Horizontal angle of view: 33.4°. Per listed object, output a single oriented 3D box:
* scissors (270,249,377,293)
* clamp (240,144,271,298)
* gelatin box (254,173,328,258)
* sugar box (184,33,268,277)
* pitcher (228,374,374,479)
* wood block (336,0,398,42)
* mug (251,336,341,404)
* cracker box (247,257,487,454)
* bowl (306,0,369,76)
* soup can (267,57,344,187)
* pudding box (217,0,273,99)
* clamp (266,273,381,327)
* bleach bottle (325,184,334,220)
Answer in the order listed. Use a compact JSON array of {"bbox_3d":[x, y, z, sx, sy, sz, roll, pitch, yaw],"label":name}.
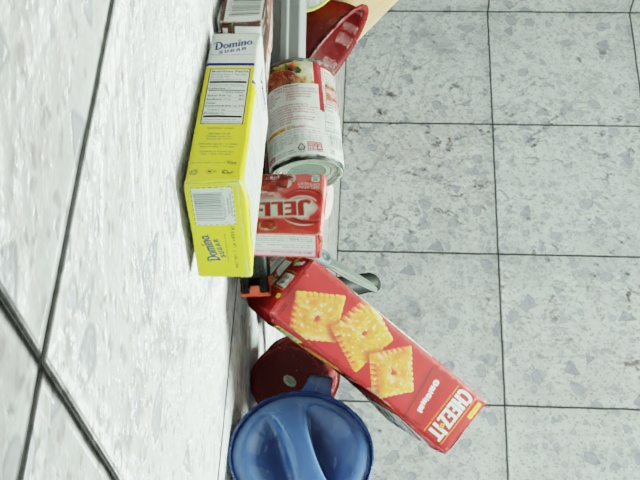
[{"bbox_3d":[-0.008,0.001,1.177,0.201,0.016,0.096,15,52,-50],"label":"scissors"},{"bbox_3d":[-0.061,-0.037,0.967,0.120,0.039,0.171,-57,147,-77],"label":"clamp"},{"bbox_3d":[-0.040,-0.022,0.870,0.073,0.089,0.030,-85,175,-46],"label":"gelatin box"},{"bbox_3d":[-0.067,-0.067,0.792,0.176,0.048,0.093,-91,179,-46],"label":"sugar box"},{"bbox_3d":[-0.017,0.259,1.066,0.145,0.149,0.243,48,-27,31],"label":"pitcher"},{"bbox_3d":[0.031,-0.297,1.200,0.206,0.090,0.091,147,-68,-64],"label":"wood block"},{"bbox_3d":[-0.030,0.163,1.157,0.081,0.093,0.117,8,89,-81],"label":"mug"},{"bbox_3d":[0.036,0.105,1.030,0.072,0.213,0.164,-51,-169,-6],"label":"cracker box"},{"bbox_3d":[-0.017,-0.200,1.142,0.162,0.055,0.162,-52,175,-7],"label":"bowl"},{"bbox_3d":[-0.016,-0.103,0.960,0.068,0.068,0.102,83,2,-68],"label":"soup can"},{"bbox_3d":[-0.060,-0.173,0.903,0.113,0.039,0.090,-84,175,-50],"label":"pudding box"},{"bbox_3d":[-0.010,0.064,1.228,0.164,0.036,0.210,-48,144,-12],"label":"clamp"},{"bbox_3d":[-0.022,-0.150,1.406,0.102,0.068,0.251,-86,173,-55],"label":"bleach bottle"}]
